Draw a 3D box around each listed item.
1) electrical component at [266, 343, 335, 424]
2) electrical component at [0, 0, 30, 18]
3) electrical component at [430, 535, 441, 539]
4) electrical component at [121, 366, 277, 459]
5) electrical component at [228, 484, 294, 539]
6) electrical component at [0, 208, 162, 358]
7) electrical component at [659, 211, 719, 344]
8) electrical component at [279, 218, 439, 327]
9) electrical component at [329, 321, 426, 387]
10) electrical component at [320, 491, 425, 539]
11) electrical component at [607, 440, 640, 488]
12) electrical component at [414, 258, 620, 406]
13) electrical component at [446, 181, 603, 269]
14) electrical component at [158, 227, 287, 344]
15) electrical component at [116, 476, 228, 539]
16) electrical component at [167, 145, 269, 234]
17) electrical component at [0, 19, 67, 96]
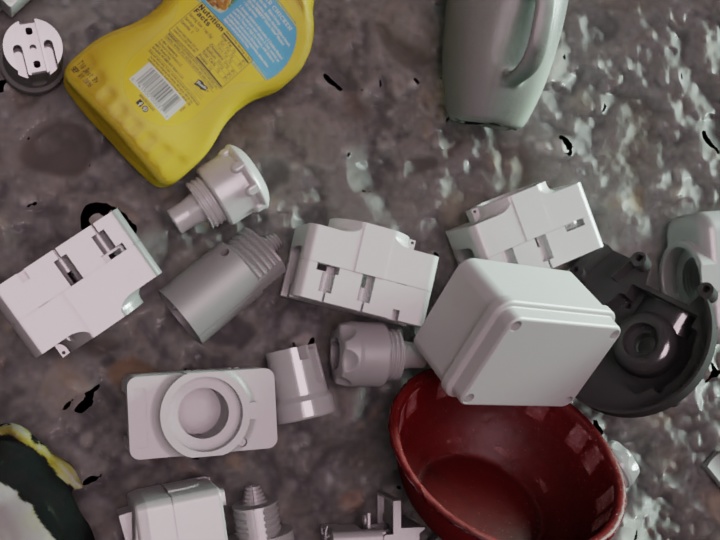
[{"bbox_3d":[-0.040,0.073,0.697,0.040,0.040,0.046,-11,86,-17],"label":"electrical component"},{"bbox_3d":[-0.202,-0.205,0.651,0.096,0.062,0.061,-41,99,-15],"label":"electrical component"},{"bbox_3d":[0.080,0.211,0.719,0.080,0.051,0.080,1,87,-17],"label":"electrical component"},{"bbox_3d":[-0.100,0.088,0.669,0.089,0.056,0.050,-2,88,-17],"label":"electrical component"},{"bbox_3d":[-0.063,0.177,0.682,0.043,0.043,0.081,-8,89,-17],"label":"electrical component"},{"bbox_3d":[-0.171,0.012,0.655,0.089,0.050,0.055,-36,97,-15],"label":"electrical component"},{"bbox_3d":[0.259,0.005,0.782,0.059,0.054,0.095,-4,88,-17],"label":"electrical component"},{"bbox_3d":[0.000,0.000,0.707,0.089,0.050,0.055,15,84,-15],"label":"electrical component"},{"bbox_3d":[0.013,0.056,0.712,0.062,0.043,0.043,2,86,-18],"label":"electrical component"},{"bbox_3d":[0.007,0.189,0.704,0.064,0.042,0.081,1,86,-15],"label":"electrical component"},{"bbox_3d":[0.165,0.149,0.757,0.061,0.035,0.035,-34,97,-13],"label":"electrical component"},{"bbox_3d":[0.103,0.043,0.697,0.113,0.057,0.078,7,123,-39],"label":"electrical component"},{"bbox_3d":[0.112,-0.026,0.742,0.089,0.050,0.055,-22,94,-17],"label":"electrical component"},{"bbox_3d":[-0.083,0.005,0.685,0.081,0.043,0.043,-40,98,-15],"label":"electrical component"},{"bbox_3d":[-0.111,0.181,0.658,0.061,0.062,0.096,-8,89,-17],"label":"electrical component"},{"bbox_3d":[-0.092,-0.047,0.686,0.062,0.048,0.048,-33,97,-9],"label":"electrical component"},{"bbox_3d":[-0.200,-0.130,0.656,0.040,0.046,0.040,1,87,-17],"label":"electrical component"}]
